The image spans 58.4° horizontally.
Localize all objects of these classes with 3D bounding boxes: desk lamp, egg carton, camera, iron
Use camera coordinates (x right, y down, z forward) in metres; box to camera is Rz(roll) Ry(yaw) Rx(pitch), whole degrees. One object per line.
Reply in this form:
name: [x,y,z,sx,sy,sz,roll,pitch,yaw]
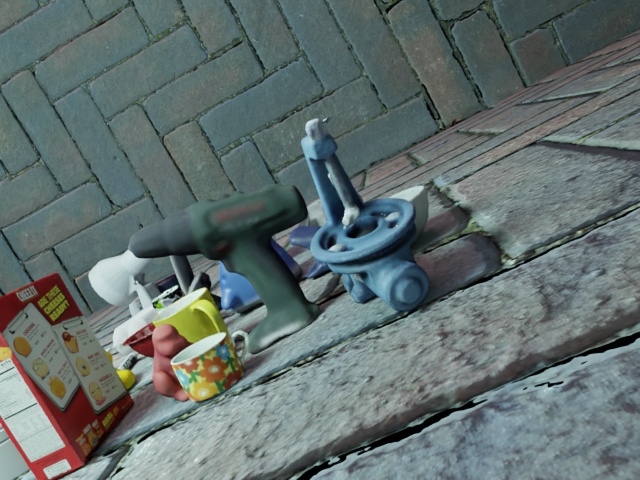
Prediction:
desk lamp: [-0.406,0.107,1.347,0.203,0.213,0.118,-27,8,10]
egg carton: [-0.361,0.185,1.213,0.107,0.069,0.150,-24,8,26]
camera: [0.016,-0.047,1.292,0.143,0.101,0.136,-34,9,-36]
iron: [-0.117,0.033,1.075,0.118,0.141,0.258,-26,8,17]

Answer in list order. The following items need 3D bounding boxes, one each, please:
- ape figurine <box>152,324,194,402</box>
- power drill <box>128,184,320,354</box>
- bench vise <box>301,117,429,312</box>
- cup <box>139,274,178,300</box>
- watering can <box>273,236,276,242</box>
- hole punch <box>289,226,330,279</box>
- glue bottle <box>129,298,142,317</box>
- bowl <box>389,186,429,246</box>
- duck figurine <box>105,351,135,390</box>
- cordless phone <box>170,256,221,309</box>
ape figurine: [-0.181,0.149,0.721,0.078,0.092,0.076,-31,8,-20]
power drill: [-0.103,0.036,0.751,0.229,0.208,0.075,-29,8,-4]
bench vise: [0.022,-0.023,0.652,0.122,0.220,0.207,-32,9,-26]
cup: [-0.387,0.151,1.440,0.091,0.095,0.118,-21,11,44]
watering can: [-0.168,-0.007,1.329,0.173,0.194,0.101,-27,8,7]
hole punch: [0.009,0.004,1.013,0.101,0.091,0.109,-26,8,14]
glue bottle: [-0.474,0.145,1.492,0.078,0.173,0.037,-33,9,-33]
bowl: [0.098,-0.013,0.864,0.167,0.075,0.167,-28,8,4]
duck figurine: [-0.350,0.213,0.921,0.078,0.086,0.104,-31,8,-17]
cordless phone: [-0.286,0.080,1.206,0.094,0.185,0.147,-30,8,-10]
